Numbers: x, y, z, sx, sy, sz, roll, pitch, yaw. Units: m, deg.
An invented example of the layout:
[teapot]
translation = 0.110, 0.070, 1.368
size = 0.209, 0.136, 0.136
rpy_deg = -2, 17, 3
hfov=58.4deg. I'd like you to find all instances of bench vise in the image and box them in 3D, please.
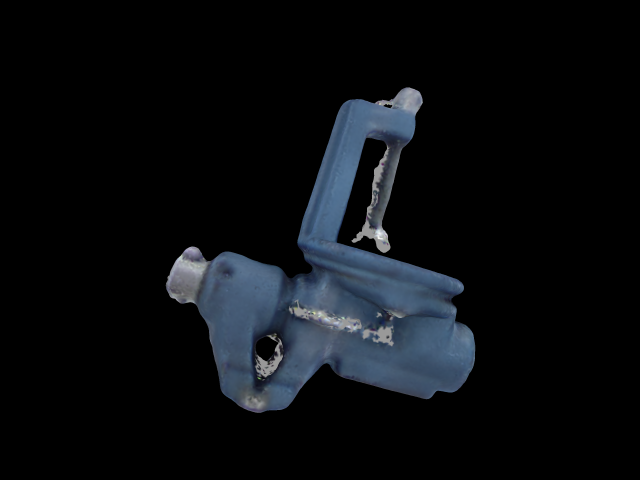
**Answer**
[bench vise]
translation = 0.009, 0.001, 0.389
size = 0.208, 0.220, 0.121
rpy_deg = 0, 0, -27
